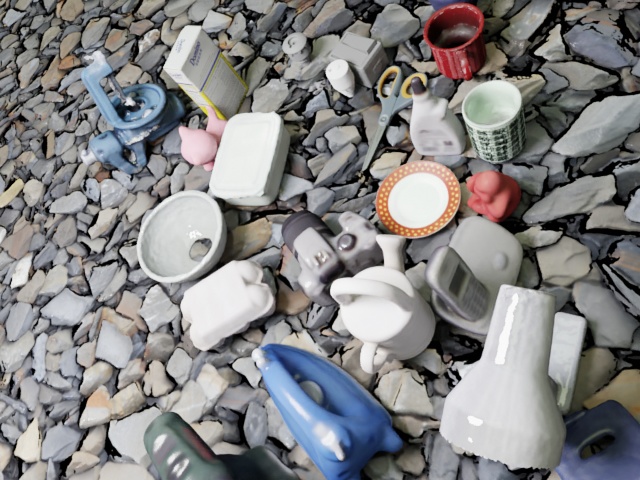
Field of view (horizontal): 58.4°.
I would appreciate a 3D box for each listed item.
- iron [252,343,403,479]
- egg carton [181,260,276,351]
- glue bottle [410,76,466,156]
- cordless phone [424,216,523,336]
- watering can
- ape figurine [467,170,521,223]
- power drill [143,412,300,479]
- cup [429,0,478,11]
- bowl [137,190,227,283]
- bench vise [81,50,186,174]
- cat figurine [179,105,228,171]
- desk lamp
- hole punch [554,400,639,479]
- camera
[{"bbox_3d":[-0.022,0.207,0.751,0.257,0.142,0.119,39,86,32],"label":"iron"},{"bbox_3d":[-0.144,0.100,0.896,0.150,0.070,0.107,-33,58,7],"label":"egg carton"},{"bbox_3d":[0.160,-0.180,0.828,0.078,0.174,0.037,5,69,26],"label":"glue bottle"},{"bbox_3d":[0.186,0.028,0.714,0.093,0.186,0.148,14,74,29],"label":"cordless phone"},{"bbox_3d":[0.077,0.078,0.734,0.100,0.195,0.173,-16,62,17],"label":"watering can"},{"bbox_3d":[0.237,-0.068,0.790,0.076,0.092,0.078,-15,62,17],"label":"ape figurine"},{"bbox_3d":[-0.108,0.302,0.706,0.228,0.209,0.076,30,81,32],"label":"power drill"},{"bbox_3d":[0.224,-0.412,0.952,0.091,0.095,0.118,-8,64,21],"label":"cup"},{"bbox_3d":[-0.220,0.004,0.971,0.167,0.075,0.167,-9,64,20],"label":"bowl"},{"bbox_3d":[-0.371,-0.228,1.058,0.121,0.220,0.207,22,78,30],"label":"bench vise"},{"bbox_3d":[-0.202,-0.178,1.020,0.067,0.118,0.128,6,70,26],"label":"cat figurine"},{"bbox_3d":[0.219,0.144,0.629,0.117,0.214,0.203,10,72,28],"label":"desk lamp"},{"bbox_3d":[0.304,0.235,0.623,0.108,0.091,0.101,-36,58,5],"label":"hole punch"},{"bbox_3d":[0.008,0.003,0.855,0.143,0.101,0.136,-41,57,2],"label":"camera"}]
